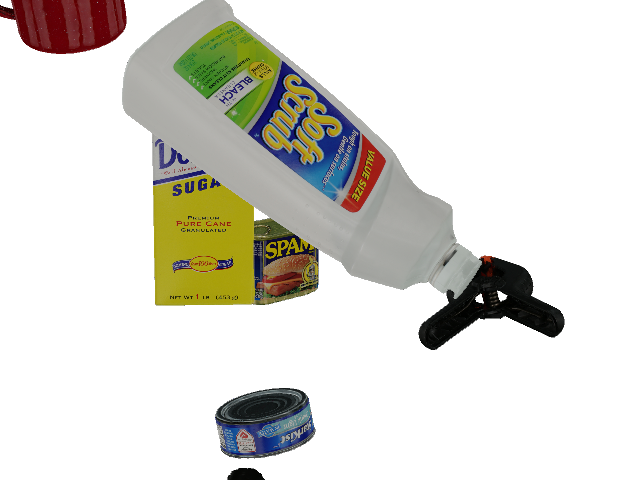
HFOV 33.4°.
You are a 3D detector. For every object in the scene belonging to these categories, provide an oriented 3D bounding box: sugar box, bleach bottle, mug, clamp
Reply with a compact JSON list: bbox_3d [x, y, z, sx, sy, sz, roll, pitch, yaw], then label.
[{"bbox_3d":[-0.106,-0.030,0.970,0.093,0.176,0.048,-1,15,-5],"label":"sugar box"},{"bbox_3d":[-0.004,-0.052,0.682,0.251,0.068,0.102,36,54,13],"label":"bleach bottle"},{"bbox_3d":[-0.201,-0.190,0.788,0.117,0.081,0.093,-2,36,1],"label":"mug"},{"bbox_3d":[0.161,0.053,0.954,0.120,0.039,0.171,1,22,17],"label":"clamp"}]

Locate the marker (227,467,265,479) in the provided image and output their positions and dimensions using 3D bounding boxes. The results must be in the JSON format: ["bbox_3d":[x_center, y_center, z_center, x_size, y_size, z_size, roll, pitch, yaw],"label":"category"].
[{"bbox_3d":[-0.046,0.128,0.418,0.020,0.020,0.121,0,24,17],"label":"marker"}]

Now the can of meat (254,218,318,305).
[{"bbox_3d":[-0.049,0.022,1.231,0.101,0.084,0.058,-12,21,-35],"label":"can of meat"}]

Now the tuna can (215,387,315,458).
[{"bbox_3d":[-0.049,0.160,0.944,0.086,0.034,0.086,-10,10,2],"label":"tuna can"}]
